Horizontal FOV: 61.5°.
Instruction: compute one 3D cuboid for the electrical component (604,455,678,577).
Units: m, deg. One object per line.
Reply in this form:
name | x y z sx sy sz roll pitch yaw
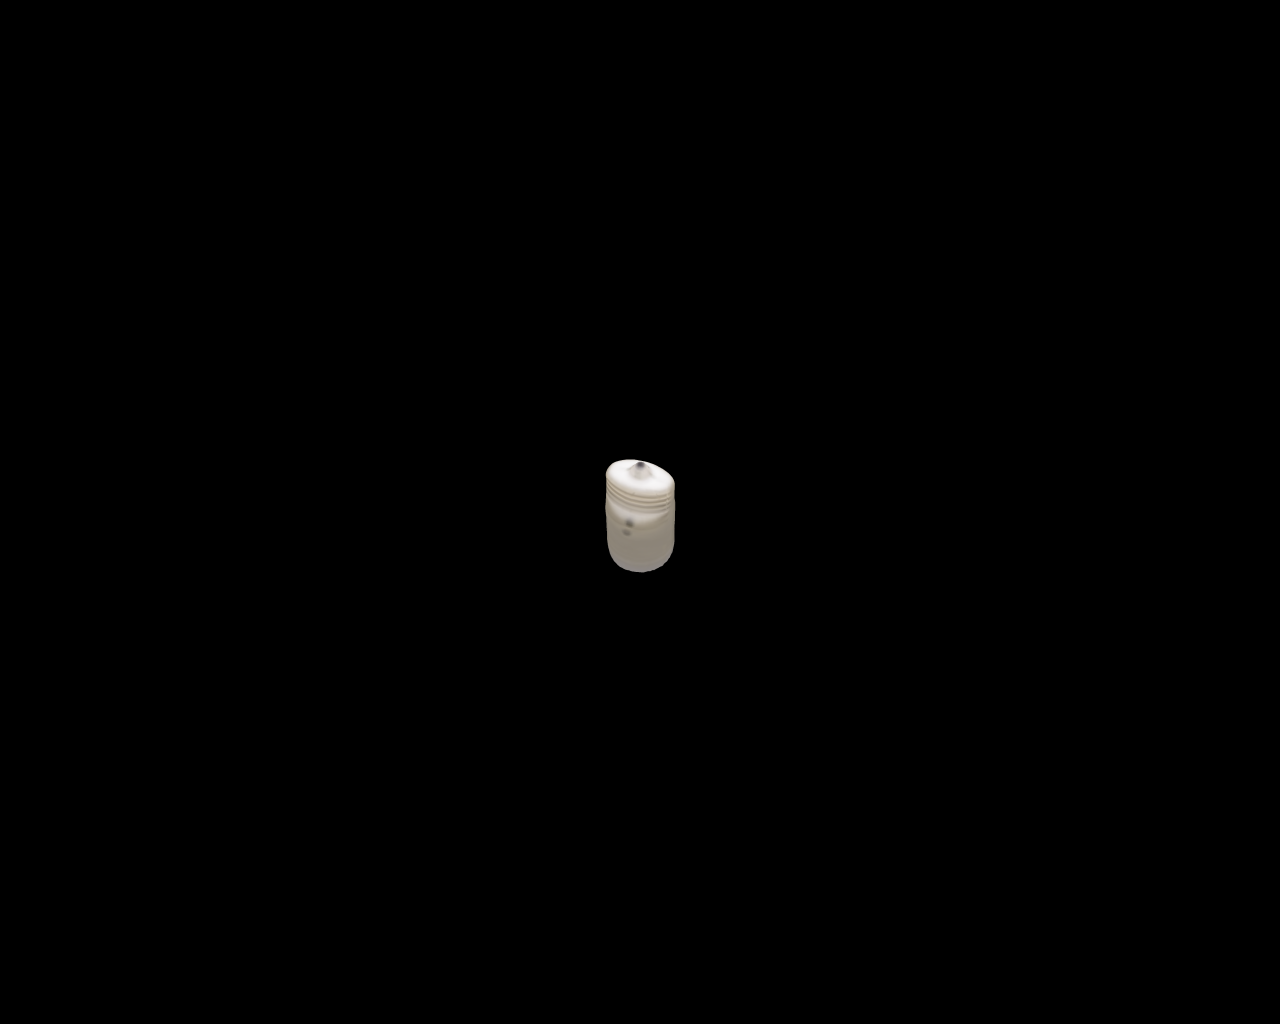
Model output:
electrical component | 0.001 -0.003 0.650 0.043 0.043 0.080 0 -41 0
